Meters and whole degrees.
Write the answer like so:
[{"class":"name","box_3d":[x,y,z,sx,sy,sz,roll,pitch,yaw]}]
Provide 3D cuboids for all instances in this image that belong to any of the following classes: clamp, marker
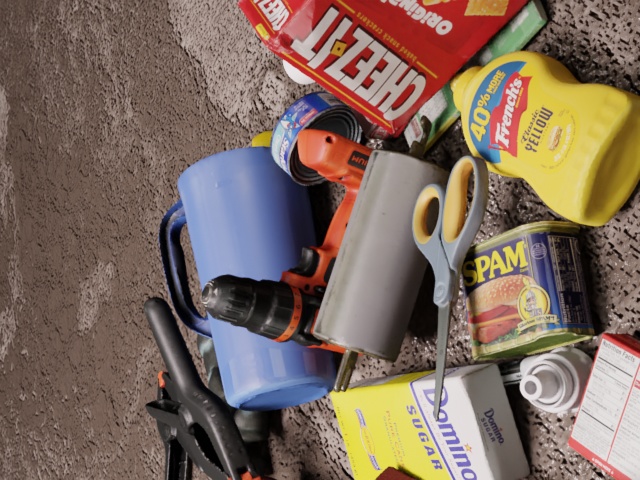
[{"class":"clamp","box_3d":[-0.167,0.236,1.254,0.120,0.039,0.171,-54,38,29]},{"class":"marker","box_3d":[0.134,0.109,0.848,0.121,0.020,0.020,-23,66,52]},{"class":"clamp","box_3d":[-0.124,0.178,1.065,0.210,0.036,0.165,50,146,33]}]

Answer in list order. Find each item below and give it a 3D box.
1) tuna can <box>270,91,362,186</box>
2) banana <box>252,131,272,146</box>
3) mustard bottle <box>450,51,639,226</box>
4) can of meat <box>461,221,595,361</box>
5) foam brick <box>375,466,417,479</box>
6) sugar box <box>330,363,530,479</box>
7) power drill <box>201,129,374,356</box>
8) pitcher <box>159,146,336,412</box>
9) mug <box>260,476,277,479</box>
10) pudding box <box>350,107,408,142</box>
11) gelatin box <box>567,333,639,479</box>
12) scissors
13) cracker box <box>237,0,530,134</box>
[{"class":"tuna can","box_3d":[-0.004,-0.095,0.996,0.034,0.085,0.086,44,122,34]},{"class":"banana","box_3d":[-0.016,-0.113,1.092,0.198,0.037,0.069,-29,35,48]},{"class":"mustard bottle","box_3d":[0.160,-0.090,0.805,0.192,0.058,0.096,42,117,51]},{"class":"can of meat","box_3d":[0.152,0.041,0.799,0.102,0.057,0.084,-26,66,51]},{"class":"foam brick","box_3d":[0.065,0.233,0.862,0.053,0.051,0.078,22,136,37]},{"class":"sugar box","box_3d":[0.084,0.156,0.873,0.177,0.048,0.093,-19,87,56]},{"class":"power drill","box_3d":[-0.006,0.001,0.942,0.057,0.184,0.187,15,88,53]},{"class":"pitcher","box_3d":[-0.067,0.043,1.056,0.149,0.144,0.243,131,132,-61]},{"class":"mug","box_3d":[-0.041,0.281,1.002,0.082,0.117,0.093,-6,120,50]},{"class":"pudding box","box_3d":[0.056,-0.158,0.960,0.090,0.039,0.113,-56,41,34]},{"class":"gelatin box","box_3d":[0.213,0.116,0.720,0.073,0.030,0.089,33,112,55]},{"class":"scissors","box_3d":[0.088,0.033,0.819,0.096,0.016,0.202,2,76,65]},{"class":"cracker box","box_3d":[0.071,-0.201,0.808,0.214,0.164,0.072,-45,47,17]}]
